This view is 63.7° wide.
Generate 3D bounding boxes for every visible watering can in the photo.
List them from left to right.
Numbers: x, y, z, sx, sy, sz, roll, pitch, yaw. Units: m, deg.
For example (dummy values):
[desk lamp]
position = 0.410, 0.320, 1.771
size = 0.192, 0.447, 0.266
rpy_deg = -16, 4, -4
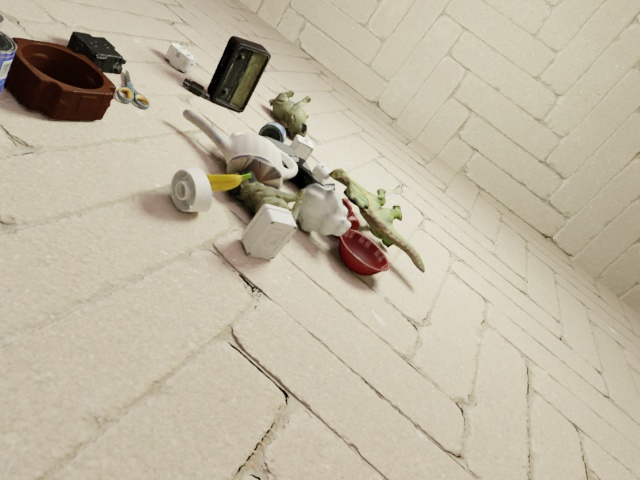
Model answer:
[watering can]
position = -0.214, -0.234, 1.391
size = 0.346, 0.102, 0.229
rpy_deg = 20, 31, -21

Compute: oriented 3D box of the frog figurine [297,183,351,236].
[frog figurine]
position = 0.004, -0.067, 1.341
size = 0.136, 0.163, 0.121
rpy_deg = -39, -46, 17

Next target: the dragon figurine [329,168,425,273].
[dragon figurine]
position = 0.149, -0.078, 1.513
size = 0.240, 0.121, 0.418
rpy_deg = 24, 24, -47
